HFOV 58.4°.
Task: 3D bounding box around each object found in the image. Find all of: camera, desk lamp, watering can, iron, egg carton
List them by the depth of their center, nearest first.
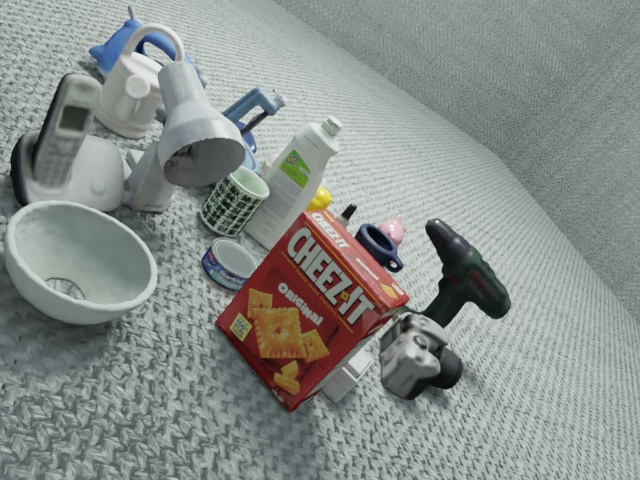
[{"bbox_3d":[-0.222,-0.140,0.842,0.118,0.213,0.203,4,42,-51],"label":"desk lamp"},{"bbox_3d":[0.182,0.201,0.970,0.137,0.100,0.143,34,25,-12],"label":"camera"},{"bbox_3d":[-0.301,-0.274,0.978,0.101,0.194,0.172,16,33,-41],"label":"watering can"},{"bbox_3d":[-0.306,-0.329,1.125,0.259,0.141,0.118,35,25,-10],"label":"iron"},{"bbox_3d":[-0.055,-0.133,1.234,0.150,0.069,0.107,37,25,-7],"label":"egg carton"}]

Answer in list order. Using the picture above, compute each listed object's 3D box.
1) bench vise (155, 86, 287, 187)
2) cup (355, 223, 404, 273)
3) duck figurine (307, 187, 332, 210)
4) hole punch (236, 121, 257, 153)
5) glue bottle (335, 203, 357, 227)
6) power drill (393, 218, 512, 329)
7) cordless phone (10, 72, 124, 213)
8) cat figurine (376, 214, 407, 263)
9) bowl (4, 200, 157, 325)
[{"bbox_3d":[-0.168,-0.186,0.985,0.208,0.219,0.121,19,32,-37],"label":"bench vise"},{"bbox_3d":[0.101,0.038,1.136,0.117,0.095,0.092,46,26,14],"label":"cup"},{"bbox_3d":[-0.008,-0.064,1.164,0.104,0.086,0.077,37,25,-5],"label":"duck figurine"},{"bbox_3d":[-0.188,-0.185,1.109,0.101,0.091,0.108,14,35,-43],"label":"hole punch"},{"bbox_3d":[0.009,0.003,0.972,0.078,0.173,0.037,32,26,-16],"label":"glue bottle"},{"bbox_3d":[0.237,0.095,1.093,0.230,0.208,0.075,37,25,-7],"label":"power drill"},{"bbox_3d":[-0.301,-0.122,0.736,0.094,0.185,0.148,49,26,19],"label":"cordless phone"},{"bbox_3d":[0.152,-0.006,1.252,0.067,0.117,0.128,48,26,17],"label":"cat figurine"},{"bbox_3d":[-0.274,0.037,0.642,0.168,0.074,0.167,32,26,-17],"label":"bowl"}]
